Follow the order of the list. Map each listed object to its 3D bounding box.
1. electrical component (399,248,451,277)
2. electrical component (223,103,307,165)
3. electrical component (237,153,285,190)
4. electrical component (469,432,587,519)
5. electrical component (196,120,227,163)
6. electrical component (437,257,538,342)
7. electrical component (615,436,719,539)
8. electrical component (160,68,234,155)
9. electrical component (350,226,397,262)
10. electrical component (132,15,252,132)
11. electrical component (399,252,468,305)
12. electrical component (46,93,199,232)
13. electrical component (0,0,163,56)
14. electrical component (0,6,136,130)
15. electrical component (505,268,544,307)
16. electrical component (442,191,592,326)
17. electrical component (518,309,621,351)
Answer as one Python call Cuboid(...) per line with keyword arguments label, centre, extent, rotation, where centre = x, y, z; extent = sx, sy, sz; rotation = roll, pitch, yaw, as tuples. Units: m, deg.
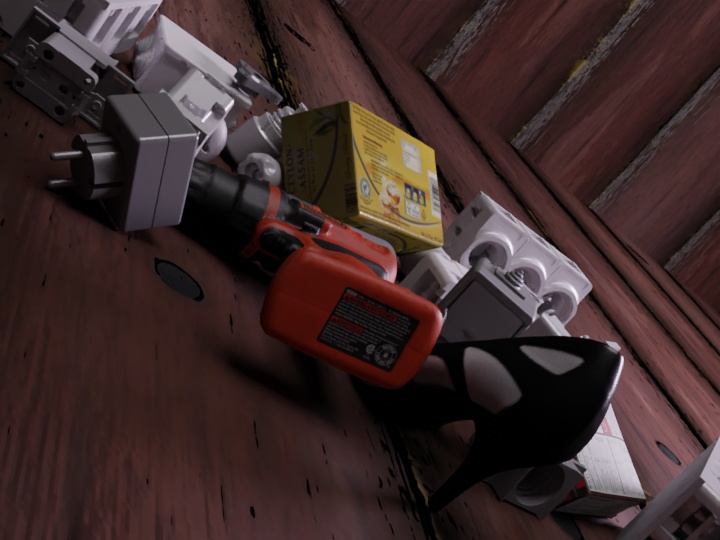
Cuboid(label="electrical component", centre=(0.057, -0.010, 0.996), extent=(0.043, 0.043, 0.062), rotation=(28, 18, -41))
Cuboid(label="electrical component", centre=(-0.077, -0.112, 0.899), extent=(0.040, 0.078, 0.040), rotation=(53, 11, -15))
Cuboid(label="electrical component", centre=(-0.072, -0.073, 0.872), extent=(0.035, 0.035, 0.061), rotation=(48, 14, 24))
Cuboid(label="electrical component", centre=(0.111, 0.128, 0.735), extent=(0.081, 0.042, 0.063), rotation=(31, 16, -34))
Cuboid(label="electrical component", centre=(-0.128, -0.109, 0.818), extent=(0.048, 0.048, 0.062), rotation=(35, 9, -23))
Cuboid(label="electrical component", centre=(0.096, 0.038, 0.850), extent=(0.062, 0.096, 0.061), rotation=(41, 16, 1))
Cuboid(label="electrical component", centre=(0.227, 0.184, 0.742), extent=(0.060, 0.105, 0.186), rotation=(46, 15, 16))
Cuboid(label="electrical component", centre=(-0.123, -0.101, 0.740), extent=(0.042, 0.063, 0.081), rotation=(39, -27, -9))
Cuboid(label="electrical component", centre=(0.000, 0.000, 0.824), extent=(0.077, 0.043, 0.079), rotation=(20, 26, -54))
Cuboid(label="electrical component", centre=(-0.145, -0.160, 0.911), extent=(0.100, 0.048, 0.099), rotation=(34, 16, -27))
Cuboid(label="electrical component", centre=(0.082, 0.029, 0.932), extent=(0.089, 0.050, 0.055), rotation=(31, 19, -35))
Cuboid(label="electrical component", centre=(-0.141, -0.060, 0.615), extent=(0.077, 0.065, 0.047), rotation=(-10, 46, -34))
Cuboid(label="electrical component", centre=(-0.221, -0.208, 0.825), extent=(0.089, 0.061, 0.150), rotation=(37, 15, -6))
Cuboid(label="electrical component", centre=(-0.195, -0.130, 0.709), extent=(0.081, 0.042, 0.063), rotation=(37, 16, -15))
Cuboid(label="electrical component", centre=(0.136, 0.036, 1.024), extent=(0.081, 0.063, 0.042), rotation=(46, 15, 17))
Cuboid(label="electrical component", centre=(0.158, 0.002, 1.124), extent=(0.150, 0.089, 0.061), rotation=(34, 16, -26))
Cuboid(label="electrical component", centre=(0.127, 0.065, 0.708), extent=(0.063, 0.081, 0.042), rotation=(53, 14, 17))
